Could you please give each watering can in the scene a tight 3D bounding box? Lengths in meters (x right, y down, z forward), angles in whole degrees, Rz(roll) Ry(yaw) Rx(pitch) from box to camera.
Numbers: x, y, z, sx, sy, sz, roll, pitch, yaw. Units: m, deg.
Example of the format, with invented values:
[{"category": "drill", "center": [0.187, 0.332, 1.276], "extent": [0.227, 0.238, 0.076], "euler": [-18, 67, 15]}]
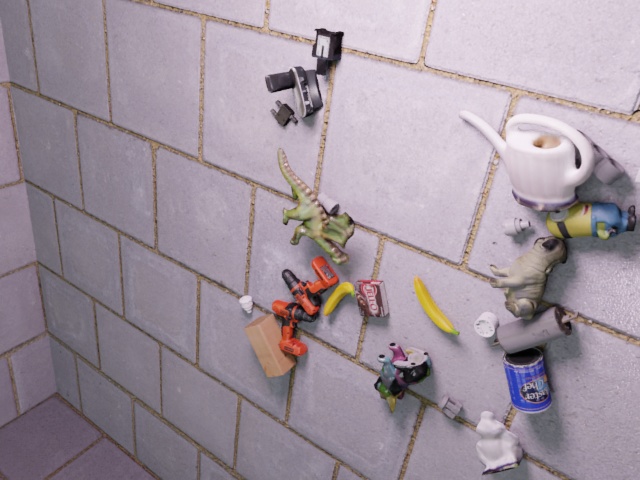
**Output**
[{"category": "watering can", "center": [0.464, -0.188, 1.173], "extent": [0.352, 0.105, 0.220], "euler": [33, 148, 53]}]

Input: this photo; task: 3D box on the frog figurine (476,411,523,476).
[{"category": "frog figurine", "center": [0.509, 0.584, 1.497], "extent": [0.134, 0.122, 0.163], "euler": [-52, 41, 47]}]

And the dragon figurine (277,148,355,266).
[{"category": "dragon figurine", "center": [0.005, -0.076, 1.518], "extent": [0.244, 0.124, 0.401], "euler": [15, 137, 33]}]
